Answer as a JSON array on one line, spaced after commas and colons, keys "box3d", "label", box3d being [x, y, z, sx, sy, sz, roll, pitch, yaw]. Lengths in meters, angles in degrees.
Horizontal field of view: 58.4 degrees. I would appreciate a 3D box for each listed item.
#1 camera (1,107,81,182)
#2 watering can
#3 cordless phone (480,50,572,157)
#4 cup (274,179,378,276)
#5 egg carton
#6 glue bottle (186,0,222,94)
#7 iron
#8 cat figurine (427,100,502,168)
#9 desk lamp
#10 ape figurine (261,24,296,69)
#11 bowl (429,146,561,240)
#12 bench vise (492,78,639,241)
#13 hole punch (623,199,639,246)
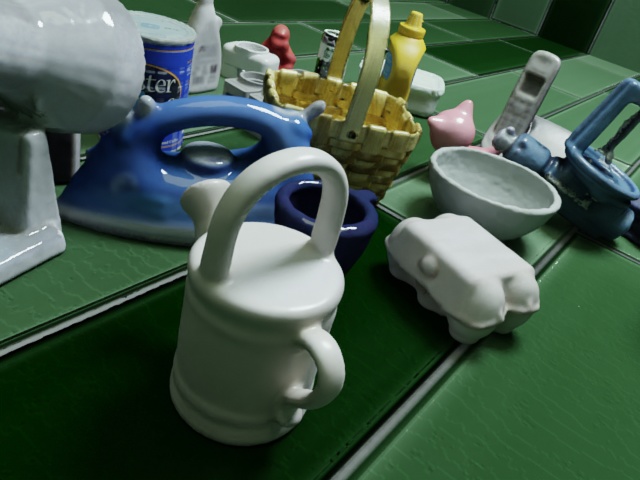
[{"box3d": [-0.320, -0.134, 0.583, 0.137, 0.101, 0.142, -3, 36, -29], "label": "camera"}, {"box3d": [-0.041, 0.026, 0.368, 0.172, 0.194, 0.101, 29, 33, 20], "label": "watering can"}, {"box3d": [0.353, -0.191, 0.905, 0.147, 0.185, 0.094, 34, 35, 27], "label": "cordless phone"}, {"box3d": [0.005, 0.002, 0.523, 0.091, 0.095, 0.118, 33, 35, 26], "label": "cup"}, {"box3d": [0.135, 0.032, 0.561, 0.107, 0.069, 0.150, -8, 38, -34], "label": "egg carton"}, {"box3d": [-0.177, -0.309, 0.859, 0.037, 0.173, 0.078, 32, 34, 24], "label": "glue bottle"}, {"box3d": [-0.115, -0.079, 0.551, 0.259, 0.141, 0.118, 0, 35, -25], "label": "iron"}, {"box3d": [0.205, -0.137, 0.815, 0.128, 0.118, 0.067, 15, 31, -2], "label": "cat figurine"}, {"box3d": [-0.240, -0.087, 0.436, 0.117, 0.213, 0.203, 24, 32, 12], "label": "desk lamp"}, {"box3d": [-0.079, -0.343, 1.037, 0.078, 0.092, 0.076, 14, 31, -3], "label": "ape figurine"}, {"box3d": [0.207, -0.048, 0.717, 0.167, 0.075, 0.167, 12, 31, -7], "label": "bowl"}, {"box3d": [0.343, -0.117, 0.749, 0.207, 0.220, 0.121, 12, 31, -7], "label": "bench vise"}, {"box3d": [0.496, -0.031, 0.808, 0.101, 0.091, 0.108, -7, 38, -33], "label": "hole punch"}]
